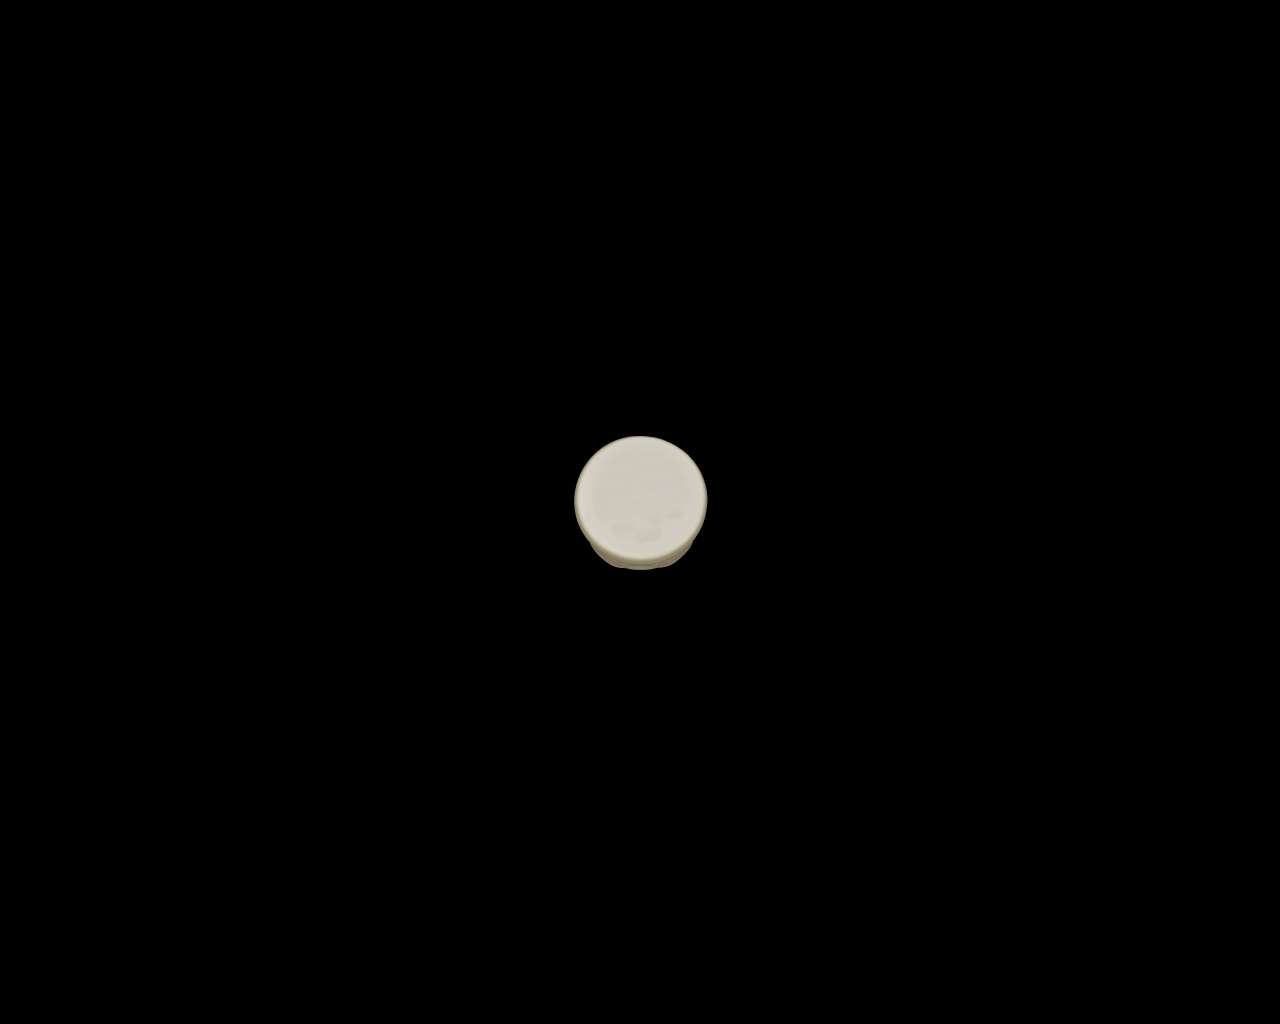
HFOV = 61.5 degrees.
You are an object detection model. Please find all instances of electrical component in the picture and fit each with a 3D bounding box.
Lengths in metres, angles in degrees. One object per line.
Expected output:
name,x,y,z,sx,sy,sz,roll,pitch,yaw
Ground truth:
electrical component,0.001,-0.003,0.650,0.080,0.080,0.051,0,-15,0
